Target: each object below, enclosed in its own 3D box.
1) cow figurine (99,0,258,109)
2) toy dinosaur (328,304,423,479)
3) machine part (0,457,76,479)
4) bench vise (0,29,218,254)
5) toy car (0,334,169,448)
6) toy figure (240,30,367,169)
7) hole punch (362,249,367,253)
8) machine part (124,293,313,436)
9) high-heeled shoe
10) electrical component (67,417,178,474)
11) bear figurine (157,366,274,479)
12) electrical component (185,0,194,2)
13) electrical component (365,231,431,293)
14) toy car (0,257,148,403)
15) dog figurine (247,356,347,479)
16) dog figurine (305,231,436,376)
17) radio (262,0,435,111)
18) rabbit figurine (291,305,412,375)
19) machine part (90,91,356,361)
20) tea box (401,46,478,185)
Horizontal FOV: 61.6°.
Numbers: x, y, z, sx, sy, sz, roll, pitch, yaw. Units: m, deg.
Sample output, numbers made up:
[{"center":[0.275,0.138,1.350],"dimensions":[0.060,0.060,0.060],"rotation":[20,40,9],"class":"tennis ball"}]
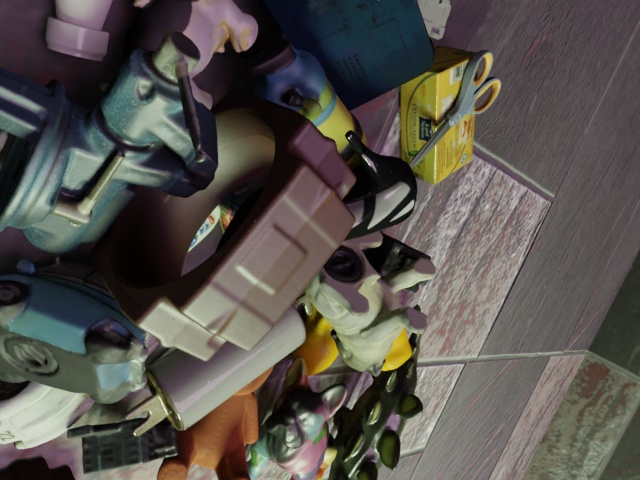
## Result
[{"center":[-0.137,-0.151,0.464],"dimensions":[0.098,0.068,0.167],"rotation":[38,82,-48],"class":"cow figurine"},{"center":[0.074,0.323,0.880],"dimensions":[0.198,0.105,0.471],"rotation":[82,32,-84],"class":"toy dinosaur"},{"center":[-0.329,0.315,0.554],"dimensions":[0.179,0.056,0.179],"rotation":[-27,132,-35],"class":"machine part"},{"center":[-0.197,-0.082,0.367],"dimensions":[0.240,0.224,0.129],"rotation":[24,50,-36],"class":"bench vise"},{"center":[-0.232,0.127,0.541],"dimensions":[0.202,0.056,0.073],"rotation":[-38,136,-25],"class":"toy car"},{"center":[-0.012,-0.128,0.549],"dimensions":[0.180,0.089,0.082],"rotation":[58,34,-50],"class":"toy figure"},{"center":[0.013,-0.027,0.653],"dimensions":[0.142,0.092,0.115],"rotation":[0,114,-19],"class":"hole punch"},{"center":[-0.101,0.127,0.592],"dimensions":[0.243,0.079,0.079],"rotation":[-31,133,-30],"class":"machine part"},{"center":[-0.001,-0.002,0.554],"dimensions":[0.249,0.086,0.145],"rotation":[-46,136,-4],"class":"high-heeled shoe"},{"center":[-0.211,0.215,0.567],"dimensions":[0.075,0.048,0.119],"rotation":[-14,163,9],"class":"electrical component"},{"center":[-0.110,0.200,0.662],"dimensions":[0.120,0.132,0.195],"rotation":[24,104,-17],"class":"bear figurine"},{"center":[-0.120,-0.234,0.425],"dimensions":[0.063,0.094,0.021],"rotation":[-45,180,-18],"class":"electrical component"},{"center":[0.093,0.023,0.764],"dimensions":[0.115,0.134,0.058],"rotation":[16,101,-52],"class":"electrical component"},{"center":[-0.219,0.069,0.474],"dimensions":[0.103,0.162,0.109],"rotation":[-77,-178,-48],"class":"toy car"},{"center":[-0.022,0.264,0.773],"dimensions":[0.191,0.109,0.219],"rotation":[-18,135,-58],"class":"dog figurine"},{"center":[0.030,0.087,0.655],"dimensions":[0.121,0.172,0.190],"rotation":[-57,179,-40],"class":"dog figurine"},{"center":[0.020,-0.241,0.524],"dimensions":[0.131,0.073,0.229],"rotation":[-21,143,16],"class":"radio"},{"center":[0.035,0.135,0.791],"dimensions":[0.173,0.122,0.162],"rotation":[-23,127,-16],"class":"rabbit figurine"},{"center":[-0.083,-0.018,0.453],"dimensions":[0.201,0.202,0.087],"rotation":[-51,134,-5],"class":"machine part"},{"center":[0.171,-0.179,0.775],"dimensions":[0.098,0.068,0.169],"rotation":[-31,133,-31],"class":"tea box"}]
